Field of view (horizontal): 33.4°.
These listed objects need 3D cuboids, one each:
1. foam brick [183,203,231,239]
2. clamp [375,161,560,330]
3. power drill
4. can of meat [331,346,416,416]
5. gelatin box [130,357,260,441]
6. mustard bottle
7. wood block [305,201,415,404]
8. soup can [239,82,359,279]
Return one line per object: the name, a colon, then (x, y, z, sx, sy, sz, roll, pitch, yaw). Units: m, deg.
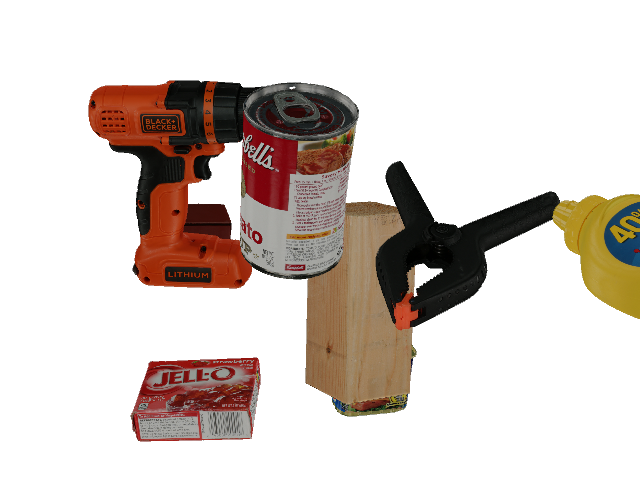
foam brick: (-0.136, -0.006, 1.119, 0.078, 0.051, 0.053, -1, 25, -12)
clamp: (0.098, -0.001, 0.933, 0.165, 0.036, 0.209, 17, 42, 25)
power drill: (-0.102, -0.050, 0.933, 0.184, 0.188, 0.057, 2, 28, 7)
can of meat: (0.066, 0.174, 1.368, 0.102, 0.084, 0.057, -2, 24, -17)
gelatin box: (-0.093, 0.120, 0.812, 0.089, 0.030, 0.073, -2, 25, 4)
mustard bottle: (0.219, 0.017, 0.653, 0.096, 0.058, 0.192, -26, 36, -27)
wood block: (0.044, 0.065, 1.189, 0.090, 0.206, 0.091, -5, 12, -32)
soup can: (-0.015, -0.036, 0.652, 0.068, 0.102, 0.068, 3, 34, -2)
